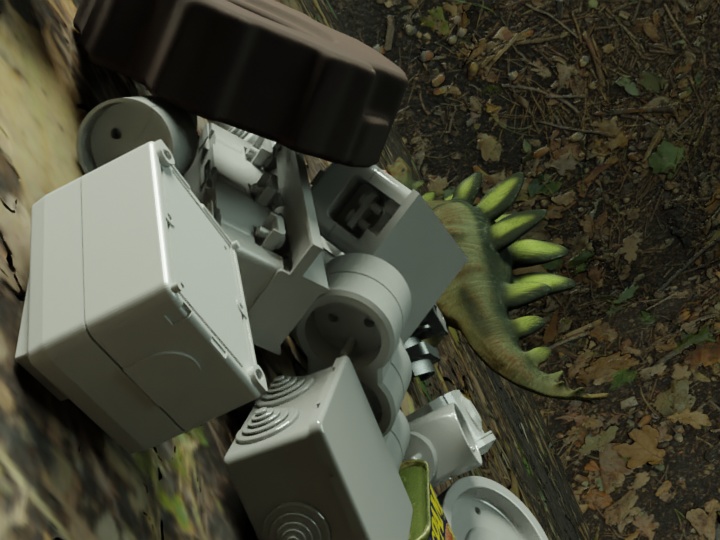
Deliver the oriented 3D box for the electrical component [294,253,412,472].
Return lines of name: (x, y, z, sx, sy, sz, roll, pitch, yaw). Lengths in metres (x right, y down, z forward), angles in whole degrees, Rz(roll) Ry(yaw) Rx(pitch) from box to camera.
electrical component: (0.002, 0.051, 0.578, 0.073, 0.052, 0.138, -62, 155, -56)

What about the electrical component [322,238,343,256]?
electrical component: (-0.026, -0.027, 0.765, 0.052, 0.074, 0.138, 66, 8, 13)

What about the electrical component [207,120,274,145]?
electrical component: (-0.082, -0.089, 0.715, 0.062, 0.048, 0.048, 51, 13, -28)

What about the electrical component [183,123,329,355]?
electrical component: (-0.060, -0.022, 0.545, 0.063, 0.078, 0.121, 26, 26, -25)

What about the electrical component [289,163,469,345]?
electrical component: (0.000, 0.000, 0.679, 0.060, 0.105, 0.186, 37, 0, 18)

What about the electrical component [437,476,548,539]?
electrical component: (0.072, 0.196, 0.697, 0.108, 0.060, 0.108, 31, 37, -27)

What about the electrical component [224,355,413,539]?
electrical component: (-0.017, 0.098, 0.490, 0.099, 0.048, 0.099, -64, 133, -74)

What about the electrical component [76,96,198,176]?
electrical component: (-0.100, -0.061, 0.509, 0.043, 0.043, 0.081, 63, 8, -8)

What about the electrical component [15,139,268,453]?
electrical component: (-0.079, 0.006, 0.376, 0.061, 0.061, 0.096, 57, 11, -42)

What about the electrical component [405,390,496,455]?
electrical component: (0.056, 0.127, 0.797, 0.051, 0.080, 0.080, 60, 7, 12)

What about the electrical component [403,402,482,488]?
electrical component: (0.031, 0.118, 0.668, 0.043, 0.077, 0.079, 66, 9, 9)
